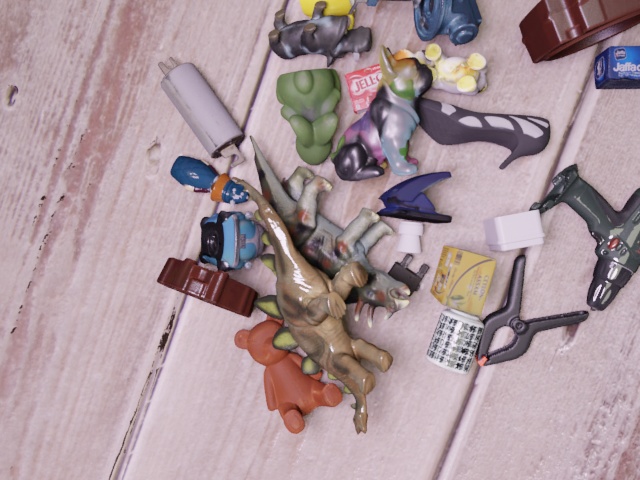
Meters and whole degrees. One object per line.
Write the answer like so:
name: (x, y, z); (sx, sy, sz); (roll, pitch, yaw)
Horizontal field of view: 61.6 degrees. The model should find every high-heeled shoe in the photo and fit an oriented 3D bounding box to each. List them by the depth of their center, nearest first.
high-heeled shoe: (0.289, -0.223, 0.968); (0.249, 0.086, 0.145); (39, 70, 14)

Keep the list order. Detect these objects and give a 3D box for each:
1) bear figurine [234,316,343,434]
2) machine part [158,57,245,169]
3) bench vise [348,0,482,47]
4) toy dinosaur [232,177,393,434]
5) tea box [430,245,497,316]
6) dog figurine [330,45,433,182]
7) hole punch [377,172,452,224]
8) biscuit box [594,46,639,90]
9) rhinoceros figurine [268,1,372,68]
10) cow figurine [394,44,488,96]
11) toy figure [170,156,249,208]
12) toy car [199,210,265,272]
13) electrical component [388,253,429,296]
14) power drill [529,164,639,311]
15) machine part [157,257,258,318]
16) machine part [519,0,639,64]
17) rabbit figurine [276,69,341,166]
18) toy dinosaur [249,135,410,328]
bear figurine: (-0.063, 0.230, 0.980); (0.120, 0.132, 0.195); (-27, 93, -19)
machine part: (-0.218, -0.241, 1.004); (0.079, 0.079, 0.243); (-37, 87, 5)
bench vise: (0.172, -0.434, 0.918); (0.241, 0.129, 0.223); (-5, 81, -12)
toy dinosaur: (-0.018, 0.104, 0.880); (0.199, 0.105, 0.470); (-13, 99, 43)
tea box: (0.242, 0.065, 0.922); (0.068, 0.169, 0.098); (16, 94, 6)
dog figurine: (0.104, -0.221, 0.937); (0.192, 0.108, 0.219); (-4, 103, 18)
hole punch: (0.167, -0.077, 0.949); (0.116, 0.142, 0.092); (4, 94, -9)
biscuit box: (0.592, -0.299, 0.935); (0.203, 0.063, 0.059); (1, 90, 5)
rhinoceros figurine: (-0.002, -0.360, 0.968); (0.191, 0.112, 0.073); (3, 61, 18)
cow figurine: (0.215, -0.302, 0.964); (0.168, 0.098, 0.068); (21, 99, 23)
toy figure: (-0.205, -0.109, 1.017); (0.154, 0.058, 0.064); (27, 100, -1)
toy car: (-0.155, 0.003, 0.986); (0.103, 0.162, 0.109); (2, 88, -32)
electrical component: (0.157, 0.074, 1.001); (0.063, 0.021, 0.094); (34, 102, 1)
power drill: (0.478, -0.018, 0.945); (0.207, 0.086, 0.232); (37, 93, 7)
machine part: (-0.198, 0.084, 0.961); (0.179, 0.179, 0.056); (20, 78, 4)
machine part: (0.448, -0.371, 0.877); (0.201, 0.201, 0.087); (-21, 91, 5)
rabbit figurine: (-0.008, -0.216, 0.962); (0.121, 0.159, 0.170); (-9, 106, -4)
toy dinosaur: (-0.007, -0.007, 0.973); (0.405, 0.131, 0.192); (34, 90, 11)
